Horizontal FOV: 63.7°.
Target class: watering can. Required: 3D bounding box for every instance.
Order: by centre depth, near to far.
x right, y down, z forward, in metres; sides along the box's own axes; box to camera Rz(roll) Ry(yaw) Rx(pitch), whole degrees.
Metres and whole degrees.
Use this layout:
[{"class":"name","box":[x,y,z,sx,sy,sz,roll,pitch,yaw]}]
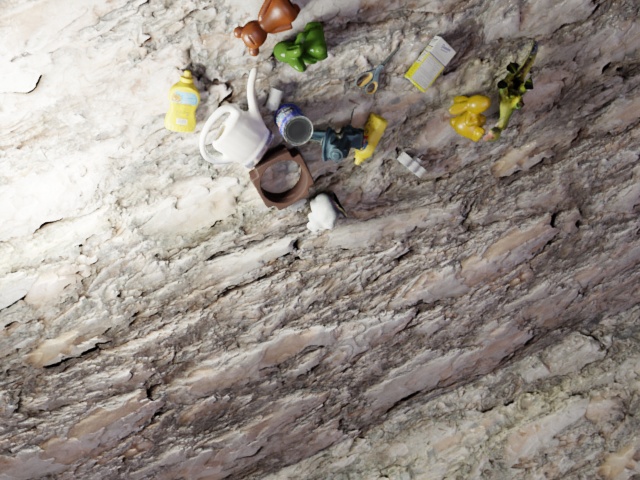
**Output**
[{"class":"watering can","box":[-0.245,-0.379,1.706,0.222,0.106,0.344,31,106,-33]}]

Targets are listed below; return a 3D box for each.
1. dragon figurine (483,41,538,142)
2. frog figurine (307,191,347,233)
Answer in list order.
[{"class":"dragon figurine","box":[0.726,-0.537,1.955,0.416,0.123,0.238,-56,163,-20]},{"class":"frog figurine","box":[0.006,-0.099,1.965,0.158,0.124,0.137,-34,93,13]}]
